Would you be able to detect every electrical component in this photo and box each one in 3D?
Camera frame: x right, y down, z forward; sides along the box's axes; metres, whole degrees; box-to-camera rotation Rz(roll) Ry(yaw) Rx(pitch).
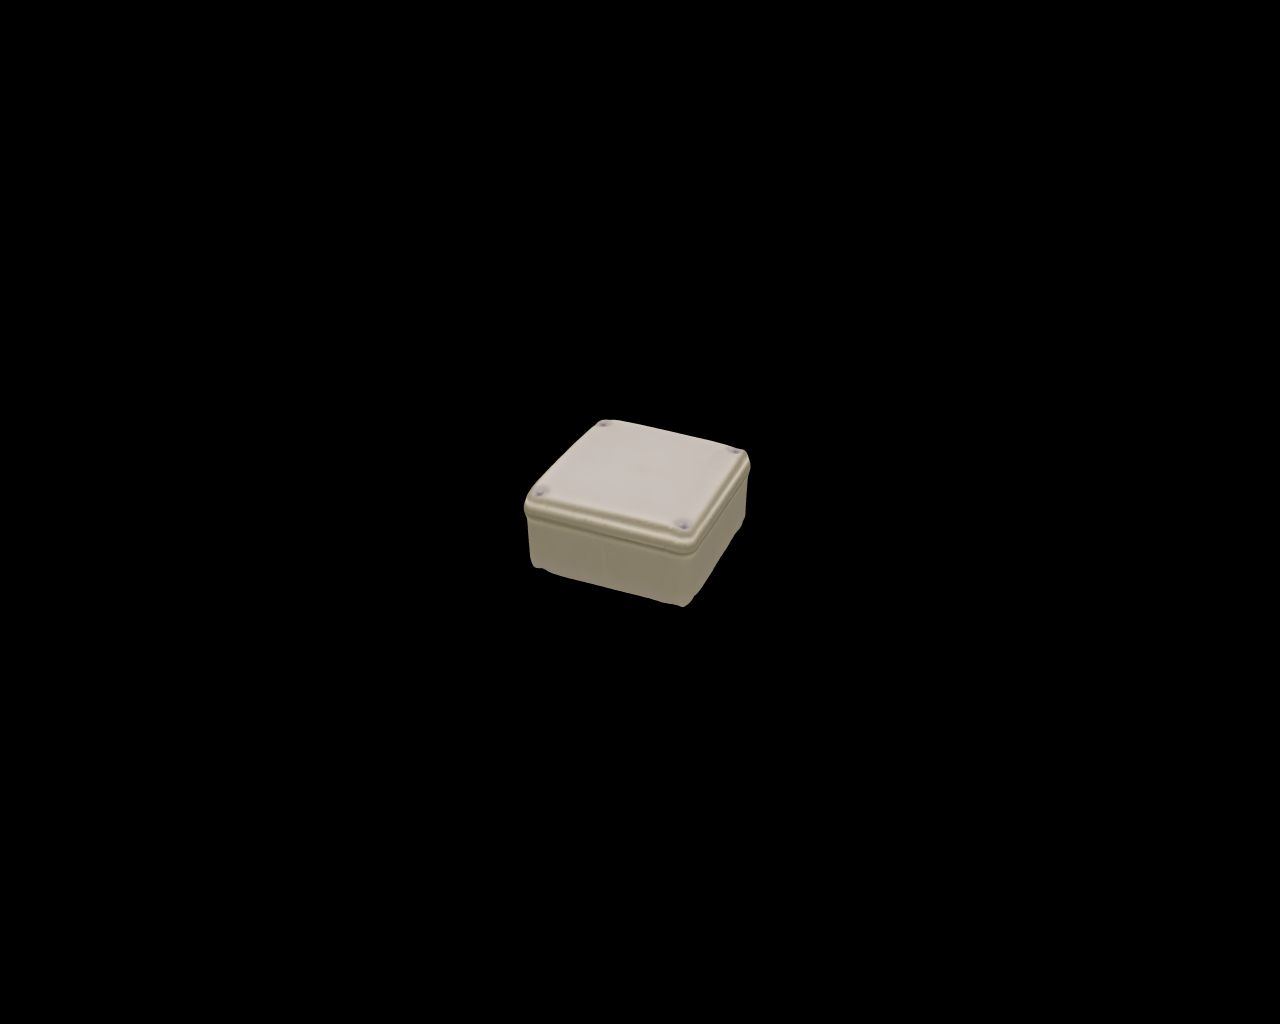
[{"bbox_3d":[0.001,-0.003,0.650,0.109,0.056,0.109,14,36,20],"label":"electrical component"}]
